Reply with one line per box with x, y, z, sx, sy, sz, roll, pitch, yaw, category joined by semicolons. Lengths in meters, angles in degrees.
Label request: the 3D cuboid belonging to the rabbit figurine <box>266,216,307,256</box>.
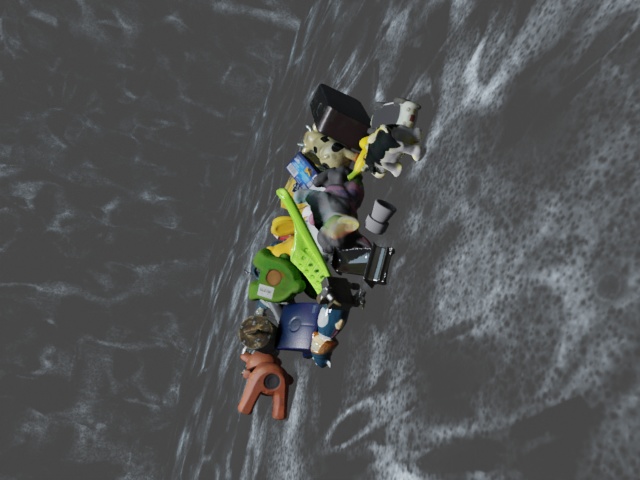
-0.056;0.003;1.380;0.173;0.162;0.122;-50;9;10;rabbit figurine

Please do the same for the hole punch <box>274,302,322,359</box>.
-0.036;0.195;1.182;0.116;0.092;0.142;-33;38;58;hole punch

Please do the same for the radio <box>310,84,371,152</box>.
0.051;-0.316;1.368;0.073;0.131;0.230;-61;20;24;radio

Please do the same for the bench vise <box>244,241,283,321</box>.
-0.149;0.121;1.554;0.223;0.129;0.241;128;158;-53;bench vise

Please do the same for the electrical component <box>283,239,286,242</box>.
-0.058;0.024;1.462;0.021;0.094;0.063;-41;-50;-57;electrical component

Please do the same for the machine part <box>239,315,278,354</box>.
-0.134;0.221;1.243;0.243;0.079;0.079;80;-157;-73;machine part

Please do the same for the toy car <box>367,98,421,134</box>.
0.152;-0.252;1.126;0.202;0.056;0.073;-144;67;-73;toy car

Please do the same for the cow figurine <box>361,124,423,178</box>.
0.124;-0.170;1.055;0.167;0.098;0.068;143;136;-63;cow figurine

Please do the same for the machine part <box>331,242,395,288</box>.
0.077;0.045;1.014;0.139;0.039;0.084;6;81;46;machine part

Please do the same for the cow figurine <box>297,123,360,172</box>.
0.018;-0.235;1.395;0.085;0.127;0.195;-62;22;18;cow figurine

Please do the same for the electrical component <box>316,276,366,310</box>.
0.042;0.103;1.028;0.045;0.102;0.078;-49;38;42;electrical component

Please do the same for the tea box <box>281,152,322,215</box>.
-0.037;-0.159;1.532;0.068;0.098;0.169;-93;26;-53;tea box

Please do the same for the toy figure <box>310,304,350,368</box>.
0.016;0.185;1.084;0.064;0.058;0.154;-82;11;-82;toy figure

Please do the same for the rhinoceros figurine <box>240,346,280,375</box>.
-0.172;0.324;1.481;0.190;0.073;0.112;144;140;-61;rhinoceros figurine

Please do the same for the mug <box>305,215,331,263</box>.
-0.003;-0.004;1.267;0.081;0.109;0.107;-39;49;46;mug

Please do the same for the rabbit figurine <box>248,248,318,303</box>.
-0.065;0.079;1.244;0.170;0.159;0.121;-11;-75;-73;rabbit figurine

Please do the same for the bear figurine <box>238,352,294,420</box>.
-0.140;0.339;1.295;0.196;0.120;0.132;169;115;-72;bear figurine

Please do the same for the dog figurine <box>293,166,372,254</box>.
0.054;-0.058;1.136;0.191;0.108;0.219;-37;37;-12;dog figurine

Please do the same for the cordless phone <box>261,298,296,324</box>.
-0.087;0.194;1.348;0.184;0.089;0.146;63;174;20;cordless phone

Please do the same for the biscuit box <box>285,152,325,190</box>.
-0.012;-0.138;1.342;0.059;0.062;0.203;-46;49;13;biscuit box
